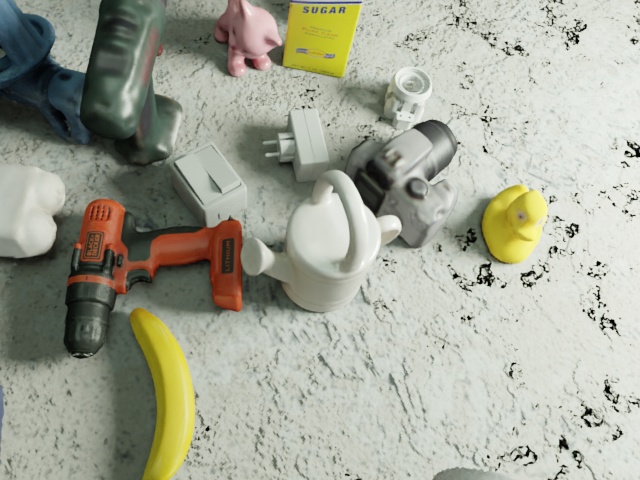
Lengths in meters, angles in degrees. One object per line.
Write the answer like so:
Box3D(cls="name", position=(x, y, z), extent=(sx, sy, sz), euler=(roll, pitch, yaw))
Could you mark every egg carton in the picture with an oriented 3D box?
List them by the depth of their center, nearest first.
Box3D(cls="egg carton", position=(-0.365, -0.033, 0.635), extent=(0.150, 0.069, 0.107), euler=(4, 64, -7))

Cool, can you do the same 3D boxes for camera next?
Box3D(cls="camera", position=(0.124, -0.089, 0.720), extent=(0.137, 0.101, 0.143), euler=(-39, 76, -23))

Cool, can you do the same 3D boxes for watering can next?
Box3D(cls="watering can", position=(0.006, 0.004, 0.605), extent=(0.173, 0.194, 0.101), euler=(-38, 75, -22))

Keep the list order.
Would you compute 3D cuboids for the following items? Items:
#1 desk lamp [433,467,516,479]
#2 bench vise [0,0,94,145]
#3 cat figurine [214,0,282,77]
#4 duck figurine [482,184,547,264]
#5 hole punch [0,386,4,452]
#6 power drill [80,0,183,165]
Box3D(cls="desk lamp", position=(0.100, 0.302, 0.466), extent=(0.118, 0.213, 0.203), euler=(31, 64, 7))
Box3D(cls="bench vise", position=(-0.327, -0.222, 0.648), extent=(0.207, 0.220, 0.121), euler=(10, 63, -3))
Box3D(cls="cat figurine", position=(-0.099, -0.288, 0.772), extent=(0.067, 0.118, 0.127), euler=(-19, 69, -16))
Box3D(cls="duck figurine", position=(0.254, -0.032, 0.721), extent=(0.077, 0.086, 0.104), euler=(14, 63, -1))
Box3D(cls="hole punch", position=(-0.354, 0.177, 0.525), extent=(0.101, 0.091, 0.108), euler=(-6, 66, -11))
Box3D(cls="power drill", position=(-0.209, -0.194, 0.659), extent=(0.075, 0.208, 0.229), euler=(7, 64, -5))
